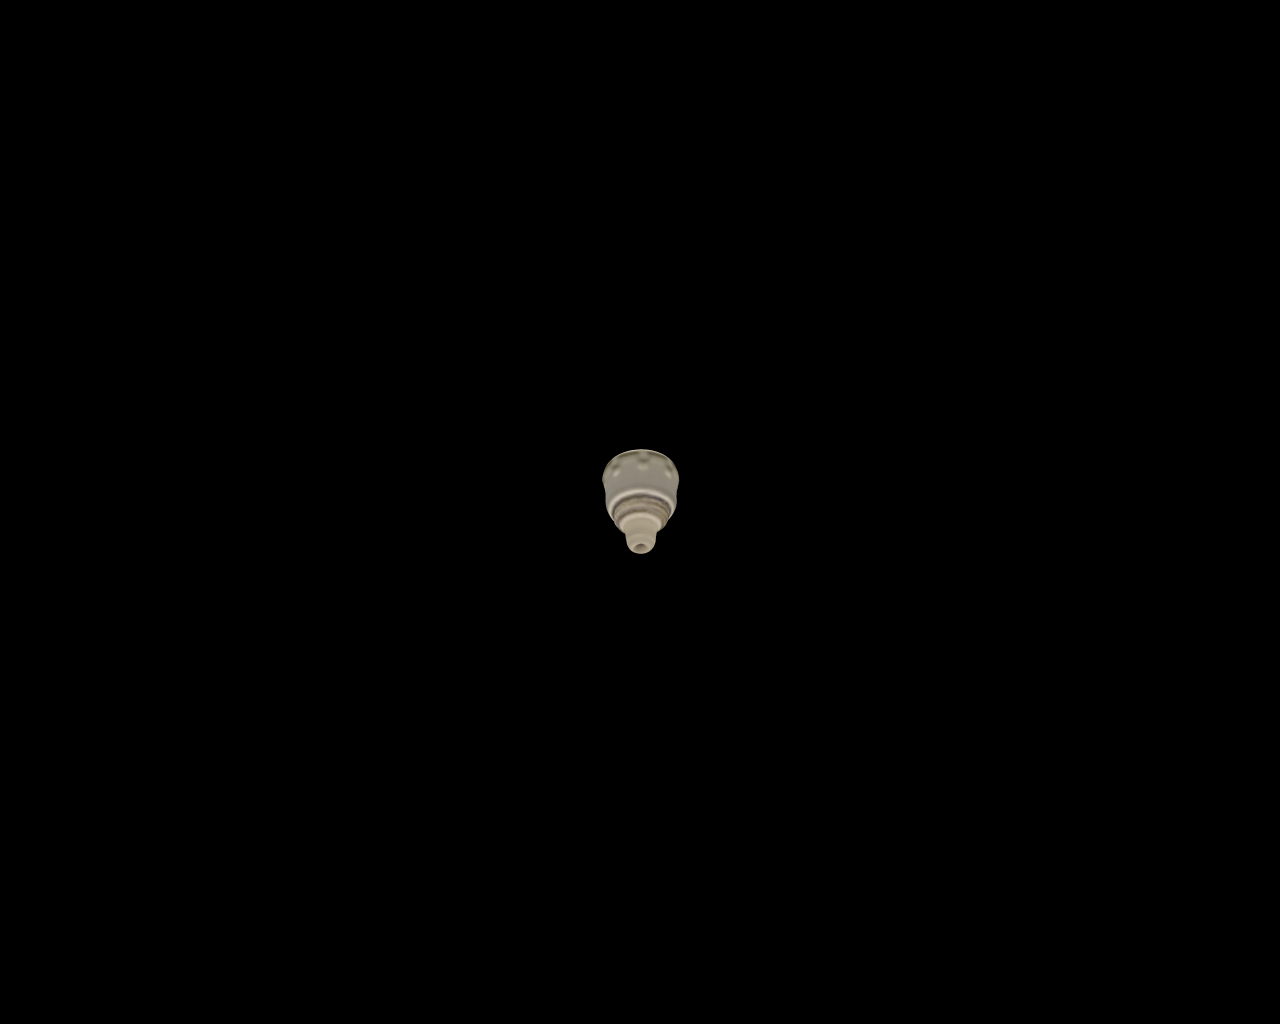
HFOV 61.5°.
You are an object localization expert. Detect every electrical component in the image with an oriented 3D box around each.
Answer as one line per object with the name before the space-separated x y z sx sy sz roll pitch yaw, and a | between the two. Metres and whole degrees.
electrical component | 0.001 -0.003 0.650 0.048 0.062 0.048 0 -36 0
